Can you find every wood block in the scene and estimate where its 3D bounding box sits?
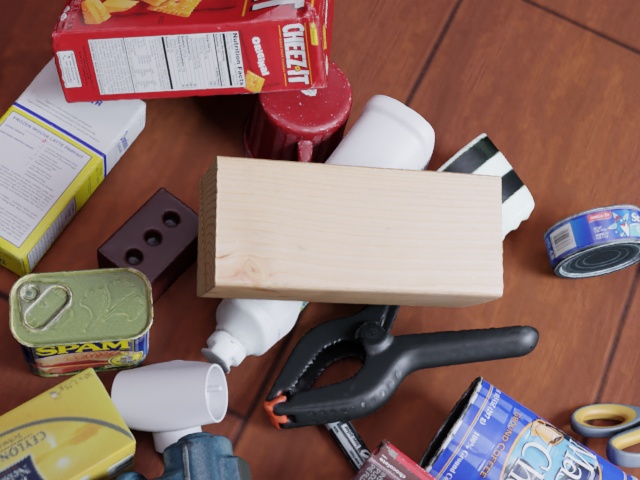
[{"bbox_3d":[0.020,-0.002,0.773,0.206,0.090,0.091,3,81,-14],"label":"wood block"}]

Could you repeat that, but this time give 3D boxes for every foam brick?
[{"bbox_3d":[-0.134,0.008,0.860,0.053,0.051,0.078,37,66,9],"label":"foam brick"}]

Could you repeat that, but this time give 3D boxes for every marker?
[{"bbox_3d":[0.039,0.181,0.826,0.020,0.020,0.121,-29,73,-20],"label":"marker"}]

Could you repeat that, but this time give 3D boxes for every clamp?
[{"bbox_3d":[0.044,0.077,0.850,0.210,0.036,0.165,-27,43,-8],"label":"clamp"}]

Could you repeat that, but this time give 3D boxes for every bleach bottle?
[{"bbox_3d":[-0.006,0.001,0.855,0.068,0.103,0.250,34,65,13],"label":"bleach bottle"}]

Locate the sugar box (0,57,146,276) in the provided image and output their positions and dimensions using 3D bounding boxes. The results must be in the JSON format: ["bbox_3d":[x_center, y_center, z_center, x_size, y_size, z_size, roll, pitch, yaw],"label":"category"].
[{"bbox_3d":[-0.230,-0.064,0.882,0.093,0.048,0.176,31,61,5],"label":"sugar box"}]

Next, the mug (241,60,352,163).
[{"bbox_3d":[-0.018,-0.096,0.909,0.093,0.081,0.117,4,65,-7],"label":"mug"}]

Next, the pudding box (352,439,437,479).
[{"bbox_3d":[0.049,0.213,0.766,0.090,0.114,0.039,37,27,9],"label":"pudding box"}]

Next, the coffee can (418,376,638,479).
[{"bbox_3d":[0.150,0.183,0.797,0.140,0.103,0.102,33,65,7],"label":"coffee can"}]

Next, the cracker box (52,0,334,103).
[{"bbox_3d":[-0.099,-0.189,0.887,0.214,0.072,0.164,-3,38,6],"label":"cracker box"}]

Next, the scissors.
[{"bbox_3d":[0.285,0.141,0.879,0.201,0.016,0.096,-15,23,-42],"label":"scissors"}]

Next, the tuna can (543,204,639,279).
[{"bbox_3d":[0.235,0.003,0.902,0.086,0.086,0.034,-5,68,-12],"label":"tuna can"}]

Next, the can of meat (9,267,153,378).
[{"bbox_3d":[-0.179,0.064,0.809,0.102,0.084,0.057,-4,67,-11],"label":"can of meat"}]
